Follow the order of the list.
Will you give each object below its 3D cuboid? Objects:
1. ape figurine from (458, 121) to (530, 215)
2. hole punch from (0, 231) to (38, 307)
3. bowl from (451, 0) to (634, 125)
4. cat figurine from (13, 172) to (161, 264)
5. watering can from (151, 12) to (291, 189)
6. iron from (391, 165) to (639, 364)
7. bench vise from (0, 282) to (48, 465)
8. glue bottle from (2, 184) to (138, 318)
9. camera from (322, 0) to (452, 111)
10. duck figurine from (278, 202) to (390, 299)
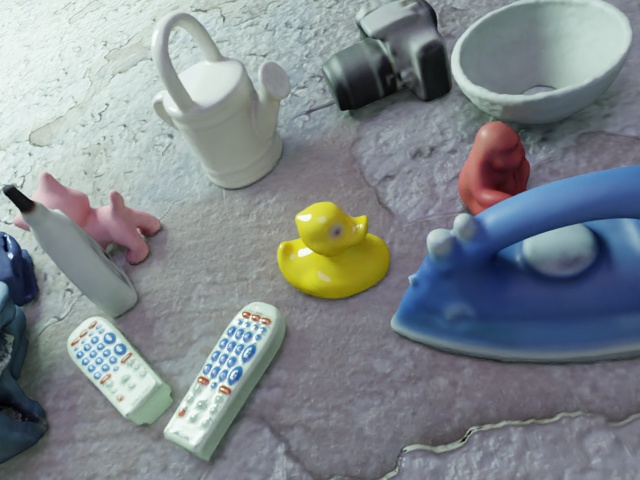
[{"bbox_3d":[0.157,-0.063,0.505,0.075,0.092,0.078,25,65,37],"label":"ape figurine"},{"bbox_3d":[-0.393,0.037,0.656,0.101,0.091,0.108,-35,47,-7],"label":"hole punch"},{"bbox_3d":[0.221,-0.170,0.579,0.167,0.075,0.167,-12,49,14],"label":"bowl"},{"bbox_3d":[-0.263,-0.028,0.636,0.127,0.118,0.067,-8,50,17],"label":"cat figurine"},{"bbox_3d":[-0.113,-0.159,0.630,0.172,0.194,0.101,-15,48,11],"label":"watering can"},{"bbox_3d":[0.163,0.009,0.408,0.258,0.142,0.118,-13,48,13],"label":"iron"},{"bbox_3d":[-0.327,0.088,0.496,0.121,0.220,0.206,-42,49,-14],"label":"bench vise"},{"bbox_3d":[-0.247,0.005,0.564,0.037,0.173,0.078,-37,47,-9],"label":"glue bottle"},{"bbox_3d":[0.066,-0.222,0.671,0.137,0.101,0.143,-24,47,2],"label":"camera"},{"bbox_3d":[0.005,0.002,0.519,0.104,0.086,0.077,-5,51,19],"label":"duck figurine"}]
